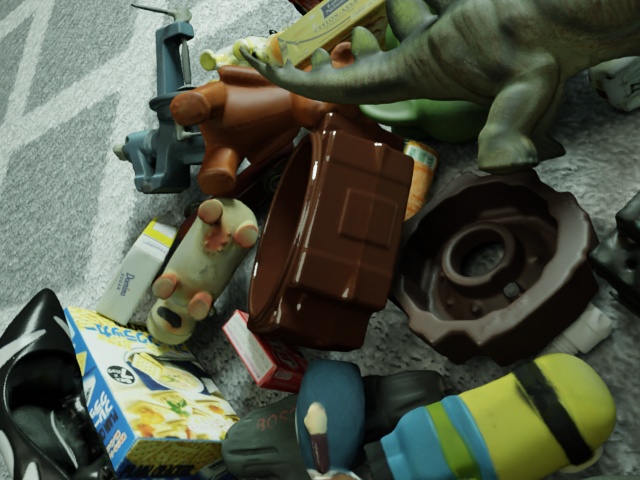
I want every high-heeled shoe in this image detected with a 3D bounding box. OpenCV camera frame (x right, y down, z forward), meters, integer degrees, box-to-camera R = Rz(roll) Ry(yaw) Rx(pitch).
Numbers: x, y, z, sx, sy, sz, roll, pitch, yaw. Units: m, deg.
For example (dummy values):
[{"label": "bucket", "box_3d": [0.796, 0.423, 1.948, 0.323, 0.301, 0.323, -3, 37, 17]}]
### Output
[{"label": "high-heeled shoe", "box_3d": [-0.221, 0.145, 0.465, 0.145, 0.086, 0.249, -20, 65, 27]}]

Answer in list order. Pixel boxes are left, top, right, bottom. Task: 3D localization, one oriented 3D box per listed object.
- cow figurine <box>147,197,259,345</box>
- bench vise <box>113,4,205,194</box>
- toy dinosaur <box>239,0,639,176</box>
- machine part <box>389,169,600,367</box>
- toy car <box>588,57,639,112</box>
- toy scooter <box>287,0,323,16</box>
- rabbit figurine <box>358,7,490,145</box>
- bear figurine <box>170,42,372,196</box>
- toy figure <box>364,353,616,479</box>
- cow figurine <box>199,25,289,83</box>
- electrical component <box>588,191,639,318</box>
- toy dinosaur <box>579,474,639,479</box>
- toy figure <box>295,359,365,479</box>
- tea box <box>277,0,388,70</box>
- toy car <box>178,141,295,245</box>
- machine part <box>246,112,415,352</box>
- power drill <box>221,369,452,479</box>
[{"label": "cow figurine", "box_3d": [-0.141, 0.037, 0.623, 0.195, 0.085, 0.127, -57, 7, 12]}, {"label": "bench vise", "box_3d": [-0.194, -0.185, 0.729, 0.224, 0.129, 0.240, -2, 94, 39]}, {"label": "toy dinosaur", "box_3d": [0.153, -0.153, 0.404, 0.472, 0.105, 0.198, -11, 93, 21]}, {"label": "machine part", "box_3d": [0.139, 0.019, 0.454, 0.179, 0.056, 0.179, -27, 41, 26]}, {"label": "toy car", "box_3d": [0.305, -0.196, 0.436, 0.201, 0.073, 0.056, -46, 47, 12]}, {"label": "toy scooter", "box_3d": [0.009, -0.334, 0.678, 0.184, 0.135, 0.075, 17, 80, 39]}, {"label": "rabbit figurine", "box_3d": [0.115, -0.163, 0.532, 0.159, 0.121, 0.170, -29, 53, 32]}, {"label": "bear figurine", "box_3d": [-0.041, -0.135, 0.588, 0.196, 0.120, 0.132, -6, 31, 11]}, {"label": "toy figure", "box_3d": [0.121, 0.143, 0.386, 0.180, 0.089, 0.082, -18, 59, -1]}, {"label": "cow figurine", "box_3d": [-0.080, -0.253, 0.750, 0.168, 0.068, 0.098, -1, 27, 34]}, {"label": "electrical component", "box_3d": [0.244, -0.002, 0.356, 0.115, 0.134, 0.058, -51, 52, 9]}, {"label": "toy dinosaur", "box_3d": [0.197, 0.208, 0.318, 0.405, 0.131, 0.192, -25, 45, 31]}, {"label": "toy figure", "box_3d": [0.010, 0.172, 0.416, 0.058, 0.064, 0.154, -28, 53, 52]}, {"label": "tea box", "box_3d": [0.046, -0.240, 0.634, 0.170, 0.098, 0.068, -29, 56, 22]}, {"label": "toy car", "box_3d": [-0.103, -0.051, 0.690, 0.202, 0.053, 0.089, -37, 35, 14]}, {"label": "machine part", "box_3d": [-0.001, -0.002, 0.507, 0.201, 0.087, 0.201, 147, 138, -71]}, {"label": "power drill", "box_3d": [0.012, 0.226, 0.466, 0.232, 0.086, 0.207, -16, 66, 27]}]
